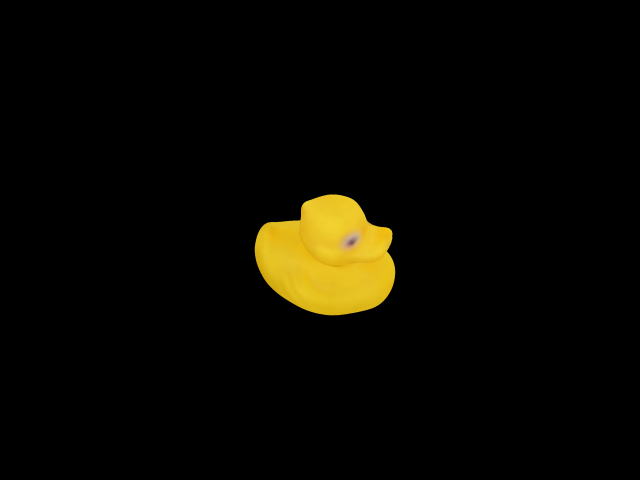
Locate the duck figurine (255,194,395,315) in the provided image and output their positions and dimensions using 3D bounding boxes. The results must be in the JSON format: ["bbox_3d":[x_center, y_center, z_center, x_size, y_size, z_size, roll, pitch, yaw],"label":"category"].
[{"bbox_3d":[0.004,0.001,0.400,0.104,0.086,0.077,14,58,9],"label":"duck figurine"}]
